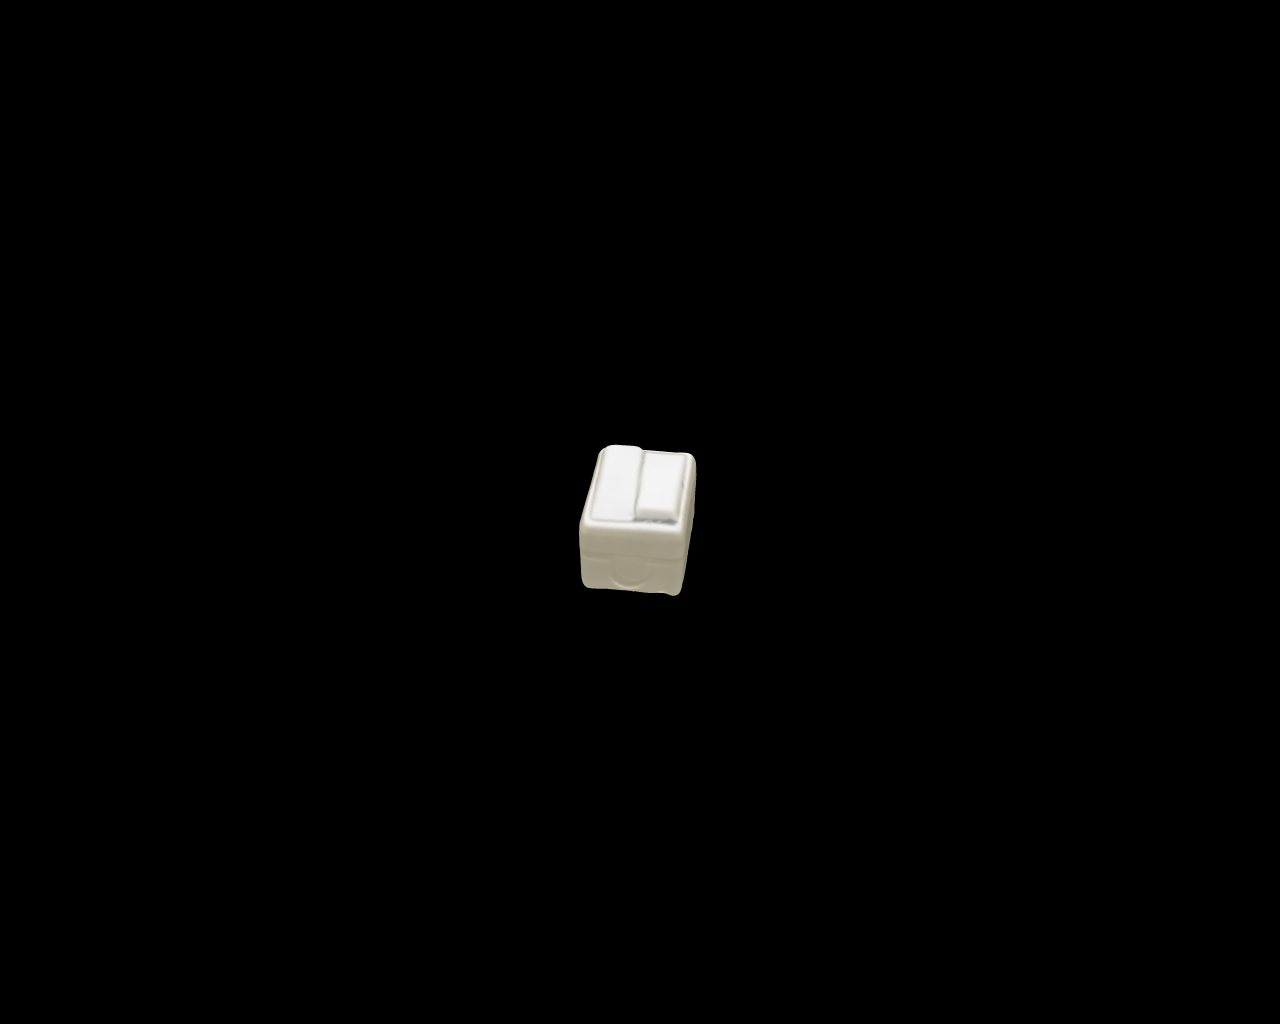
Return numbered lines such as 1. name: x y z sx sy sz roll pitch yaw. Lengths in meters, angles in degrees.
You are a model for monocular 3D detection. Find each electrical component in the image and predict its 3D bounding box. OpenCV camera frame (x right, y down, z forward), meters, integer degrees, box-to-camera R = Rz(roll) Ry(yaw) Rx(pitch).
1. electrical component: 0.001 -0.003 0.650 0.062 0.061 0.096 5 40 6
